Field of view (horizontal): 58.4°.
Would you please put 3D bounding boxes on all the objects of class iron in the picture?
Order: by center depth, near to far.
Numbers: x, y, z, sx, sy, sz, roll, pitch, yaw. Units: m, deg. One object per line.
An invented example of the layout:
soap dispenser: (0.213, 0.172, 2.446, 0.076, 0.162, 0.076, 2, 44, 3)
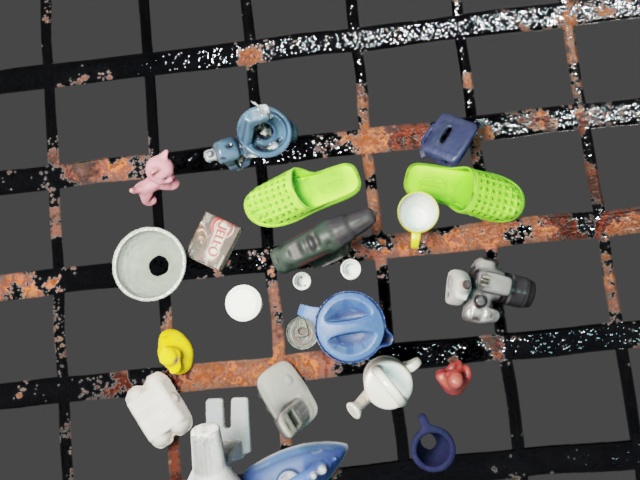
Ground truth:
iron: (-0.057, 0.501, 1.189, 0.258, 0.141, 0.118, -28, 83, 0)

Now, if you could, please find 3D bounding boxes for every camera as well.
camera: (0.386, 0.118, 1.229, 0.136, 0.101, 0.143, 13, 84, 5)

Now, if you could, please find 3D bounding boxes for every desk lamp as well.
desk lamp: (-0.211, 0.441, 1.168, 0.118, 0.213, 0.203, -4, 83, 3)

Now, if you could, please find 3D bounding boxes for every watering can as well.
watering can: (0.135, 0.302, 1.175, 0.101, 0.194, 0.173, 32, 86, 7)

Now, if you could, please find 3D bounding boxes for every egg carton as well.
egg carton: (-0.351, 0.372, 1.256, 0.107, 0.069, 0.150, -36, 83, -1)

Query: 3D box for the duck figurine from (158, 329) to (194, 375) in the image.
duck figurine: (-0.327, 0.248, 1.261, 0.077, 0.086, 0.104, -23, 83, 1)

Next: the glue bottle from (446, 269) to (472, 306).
glue bottle: (0.295, 0.098, 1.199, 0.037, 0.173, 0.078, 8, 84, 5)

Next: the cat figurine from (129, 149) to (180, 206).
cat figurine: (-0.374, -0.142, 1.292, 0.128, 0.118, 0.067, -37, 83, -1)

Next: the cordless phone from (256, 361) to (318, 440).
cordless phone: (-0.076, 0.335, 1.187, 0.094, 0.185, 0.147, -36, 83, -1)

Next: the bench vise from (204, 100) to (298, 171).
bench vise: (-0.150, -0.216, 1.236, 0.207, 0.220, 0.121, -41, 83, -2)

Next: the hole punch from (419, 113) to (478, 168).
hole punch: (0.284, -0.223, 1.278, 0.101, 0.091, 0.109, 31, 86, 6)

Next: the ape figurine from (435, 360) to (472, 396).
ape figurine: (0.286, 0.296, 1.218, 0.077, 0.092, 0.076, 7, 84, 4)

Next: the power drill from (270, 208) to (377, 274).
power drill: (0.011, 0.004, 1.208, 0.229, 0.208, 0.075, -26, 82, 0)

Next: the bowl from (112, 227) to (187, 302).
bowl: (-0.373, 0.056, 1.291, 0.167, 0.075, 0.167, 0, 83, 3)

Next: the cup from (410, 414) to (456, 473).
cup: (0.228, 0.419, 1.206, 0.091, 0.095, 0.118, -19, 83, 1)
